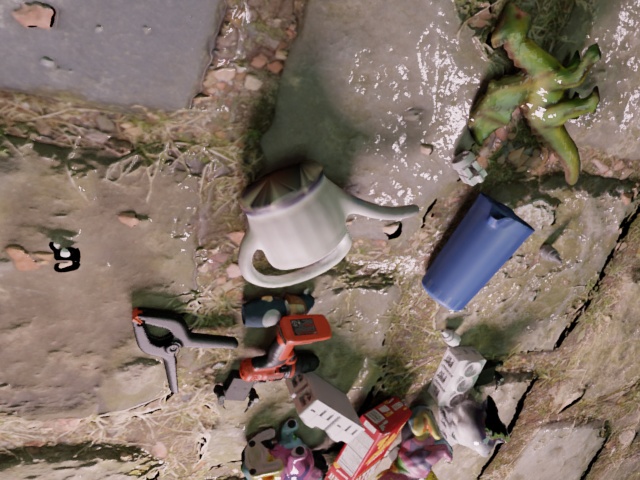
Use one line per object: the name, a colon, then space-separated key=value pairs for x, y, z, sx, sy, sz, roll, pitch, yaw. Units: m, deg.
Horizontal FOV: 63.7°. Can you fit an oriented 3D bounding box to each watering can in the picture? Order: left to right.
watering can: x=0.003 y=-0.046 z=0.913 sx=0.349 sy=0.106 sz=0.220 roll=-28 pitch=125 yaw=-6

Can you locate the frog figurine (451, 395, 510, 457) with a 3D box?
frog figurine: x=0.382 y=0.483 z=1.312 sx=0.157 sy=0.138 sz=0.124 roll=-41 pitch=174 yaw=41

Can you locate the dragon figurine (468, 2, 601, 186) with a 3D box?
dragon figurine: x=0.404 y=-0.254 z=1.004 sx=0.242 sy=0.125 sz=0.401 roll=-12 pitch=122 yaw=3
